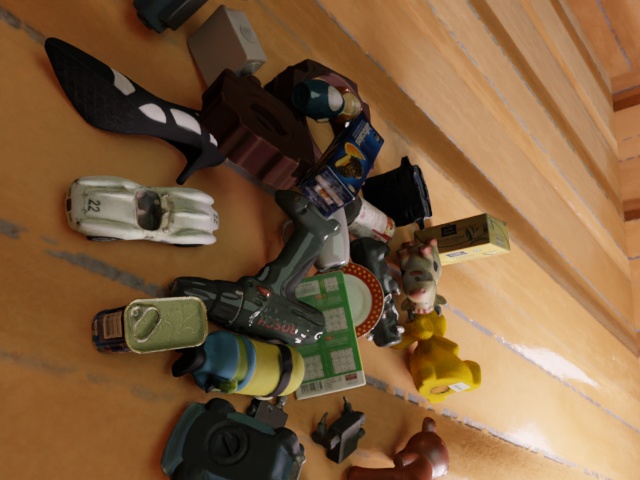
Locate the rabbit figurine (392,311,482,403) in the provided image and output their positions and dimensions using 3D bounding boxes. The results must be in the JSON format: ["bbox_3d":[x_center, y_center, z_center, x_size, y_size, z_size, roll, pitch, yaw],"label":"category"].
[{"bbox_3d":[0.209,0.207,1.035,0.162,0.122,0.173,28,45,-30],"label":"rabbit figurine"}]

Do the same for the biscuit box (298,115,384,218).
[{"bbox_3d":[0.038,-0.114,0.793,0.062,0.059,0.203,47,35,-14],"label":"biscuit box"}]

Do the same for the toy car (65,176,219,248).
[{"bbox_3d":[-0.207,-0.032,0.660,0.201,0.056,0.073,6,75,-47],"label":"toy car"}]

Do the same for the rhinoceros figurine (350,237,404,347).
[{"bbox_3d":[0.100,0.087,0.924,0.112,0.073,0.190,28,49,-78],"label":"rhinoceros figurine"}]

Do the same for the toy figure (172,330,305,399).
[{"bbox_3d":[-0.099,0.164,0.699,0.180,0.089,0.082,28,67,-43],"label":"toy figure"}]

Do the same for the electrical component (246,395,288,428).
[{"bbox_3d":[-0.077,0.249,0.750,0.063,0.021,0.094,46,49,-29],"label":"electrical component"}]

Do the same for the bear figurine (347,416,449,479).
[{"bbox_3d":[0.143,0.390,0.906,0.196,0.132,0.120,-30,104,-67],"label":"bear figurine"}]

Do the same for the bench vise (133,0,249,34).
[{"bbox_3d":[-0.186,-0.402,0.708,0.240,0.223,0.129,51,17,9],"label":"bench vise"}]

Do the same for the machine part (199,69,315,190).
[{"bbox_3d":[-0.082,-0.151,0.733,0.179,0.056,0.179,37,28,-23],"label":"machine part"}]

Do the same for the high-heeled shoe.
[{"bbox_3d":[-0.212,-0.179,0.686,0.248,0.086,0.145,50,41,-30],"label":"high-heeled shoe"}]

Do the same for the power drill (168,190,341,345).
[{"bbox_3d":[-0.068,0.035,0.745,0.232,0.086,0.207,33,70,-29],"label":"power drill"}]

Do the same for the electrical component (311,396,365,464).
[{"bbox_3d":[0.033,0.298,0.844,0.102,0.045,0.078,-26,127,-46],"label":"electrical component"}]

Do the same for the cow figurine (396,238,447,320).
[{"bbox_3d":[0.192,0.072,1.026,0.195,0.086,0.127,-34,109,-71],"label":"cow figurine"}]

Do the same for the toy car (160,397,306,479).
[{"bbox_3d":[-0.102,0.269,0.650,0.102,0.162,0.109,100,7,-48],"label":"toy car"}]

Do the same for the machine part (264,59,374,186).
[{"bbox_3d":[0.004,-0.189,0.920,0.201,0.087,0.201,10,72,-45],"label":"machine part"}]

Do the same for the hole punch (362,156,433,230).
[{"bbox_3d":[0.159,-0.083,1.045,0.092,0.116,0.142,-12,88,-57],"label":"hole punch"}]

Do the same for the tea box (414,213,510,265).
[{"bbox_3d":[0.295,0.003,1.123,0.098,0.170,0.068,14,69,-44],"label":"tea box"}]

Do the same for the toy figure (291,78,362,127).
[{"bbox_3d":[0.020,-0.211,0.839,0.154,0.058,0.064,-5,121,-50],"label":"toy figure"}]

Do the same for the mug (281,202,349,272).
[{"bbox_3d":[-0.002,-0.003,0.856,0.109,0.081,0.107,-12,74,-19],"label":"mug"}]
